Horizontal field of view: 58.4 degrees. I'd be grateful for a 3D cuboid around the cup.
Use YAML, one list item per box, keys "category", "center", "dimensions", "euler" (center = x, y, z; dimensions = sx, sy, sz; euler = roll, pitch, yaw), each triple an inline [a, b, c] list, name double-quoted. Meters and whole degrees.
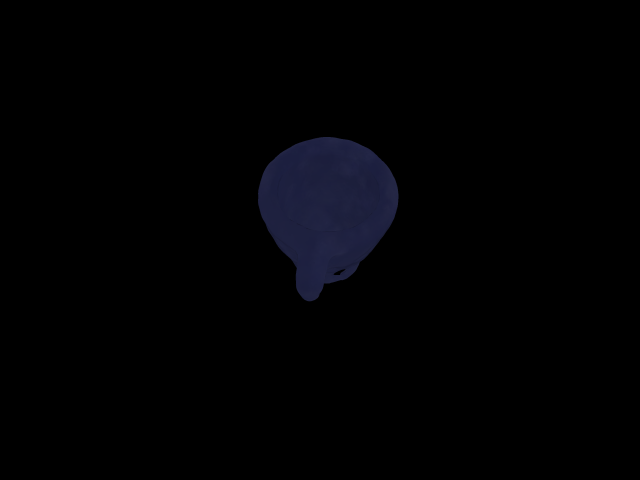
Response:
- category: "cup"
  center: [0.004, 0.001, 0.400]
  dimensions: [0.091, 0.095, 0.118]
  euler: [7, 58, 5]
